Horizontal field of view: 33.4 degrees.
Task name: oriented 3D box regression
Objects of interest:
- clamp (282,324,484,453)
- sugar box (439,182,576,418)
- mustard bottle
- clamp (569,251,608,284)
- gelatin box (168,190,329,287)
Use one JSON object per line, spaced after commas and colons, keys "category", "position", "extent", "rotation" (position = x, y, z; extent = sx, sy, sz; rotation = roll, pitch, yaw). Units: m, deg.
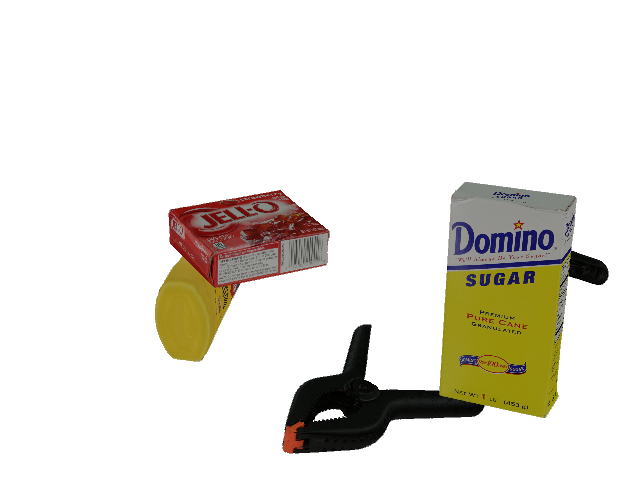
{"category": "clamp", "position": [0.049, 0.157, 1.029], "extent": [0.165, 0.036, 0.209], "rotation": [24, 32, 29]}
{"category": "sugar box", "position": [0.147, 0.047, 0.851], "extent": [0.093, 0.176, 0.048], "rotation": [9, 23, 23]}
{"category": "mustard bottle", "position": [-0.113, 0.034, 1.105], "extent": [0.058, 0.096, 0.191], "rotation": [5, 31, 11]}
{"category": "clamp", "position": [0.206, 0.009, 1.080], "extent": [0.120, 0.039, 0.171], "rotation": [-7, 38, -18]}
{"category": "gelatin box", "position": [-0.050, -0.003, 0.728], "extent": [0.089, 0.030, 0.073], "rotation": [-11, 30, -27]}
